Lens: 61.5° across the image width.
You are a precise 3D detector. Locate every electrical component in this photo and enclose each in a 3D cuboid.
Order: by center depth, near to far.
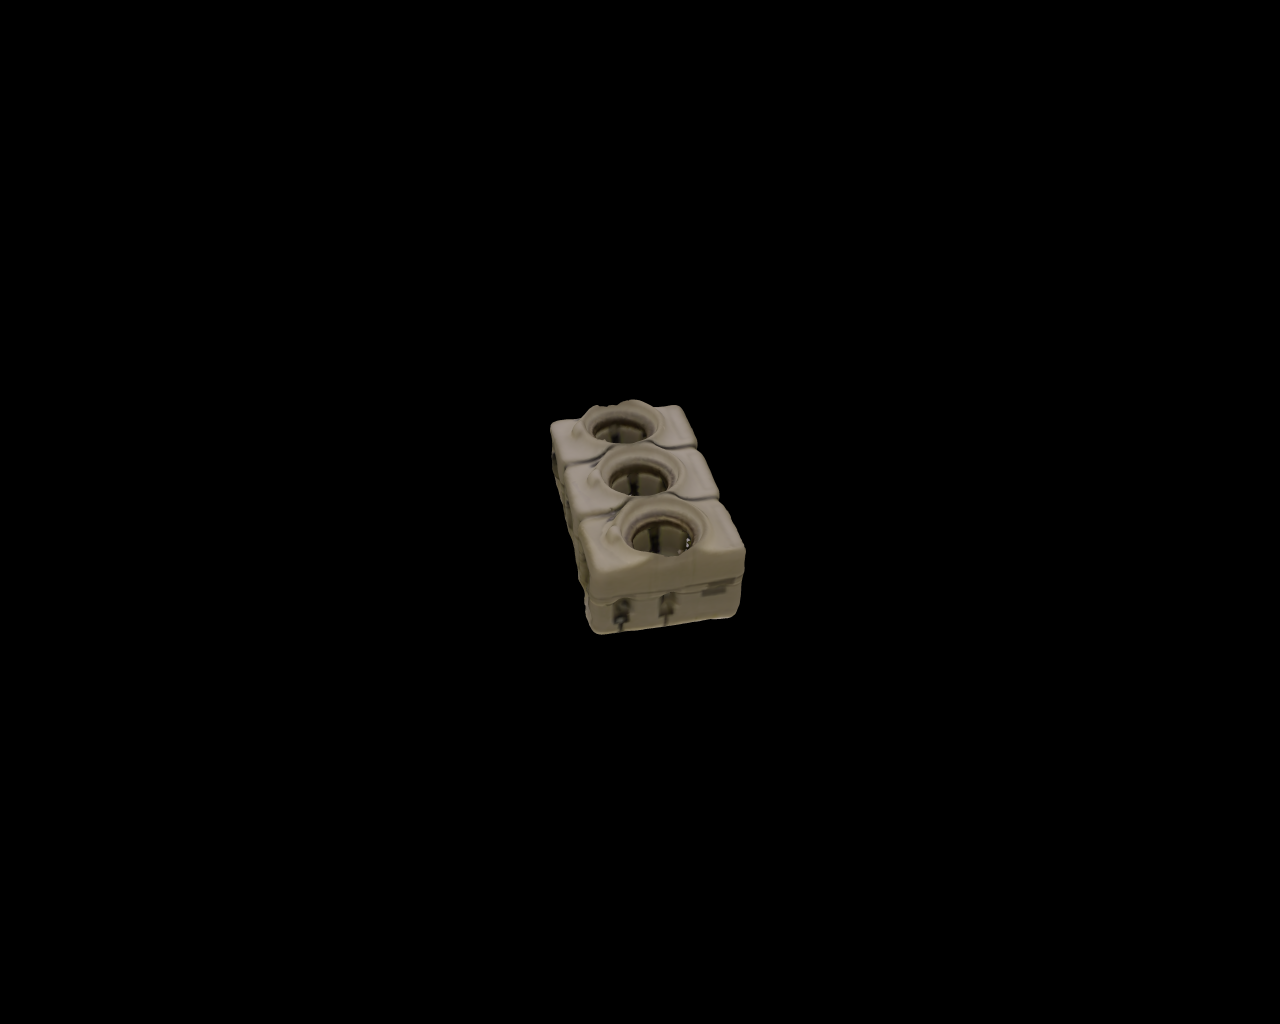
[{"bbox_3d":[0.001,-0.003,0.650,0.089,0.061,0.150,-8,40,-10],"label":"electrical component"}]
